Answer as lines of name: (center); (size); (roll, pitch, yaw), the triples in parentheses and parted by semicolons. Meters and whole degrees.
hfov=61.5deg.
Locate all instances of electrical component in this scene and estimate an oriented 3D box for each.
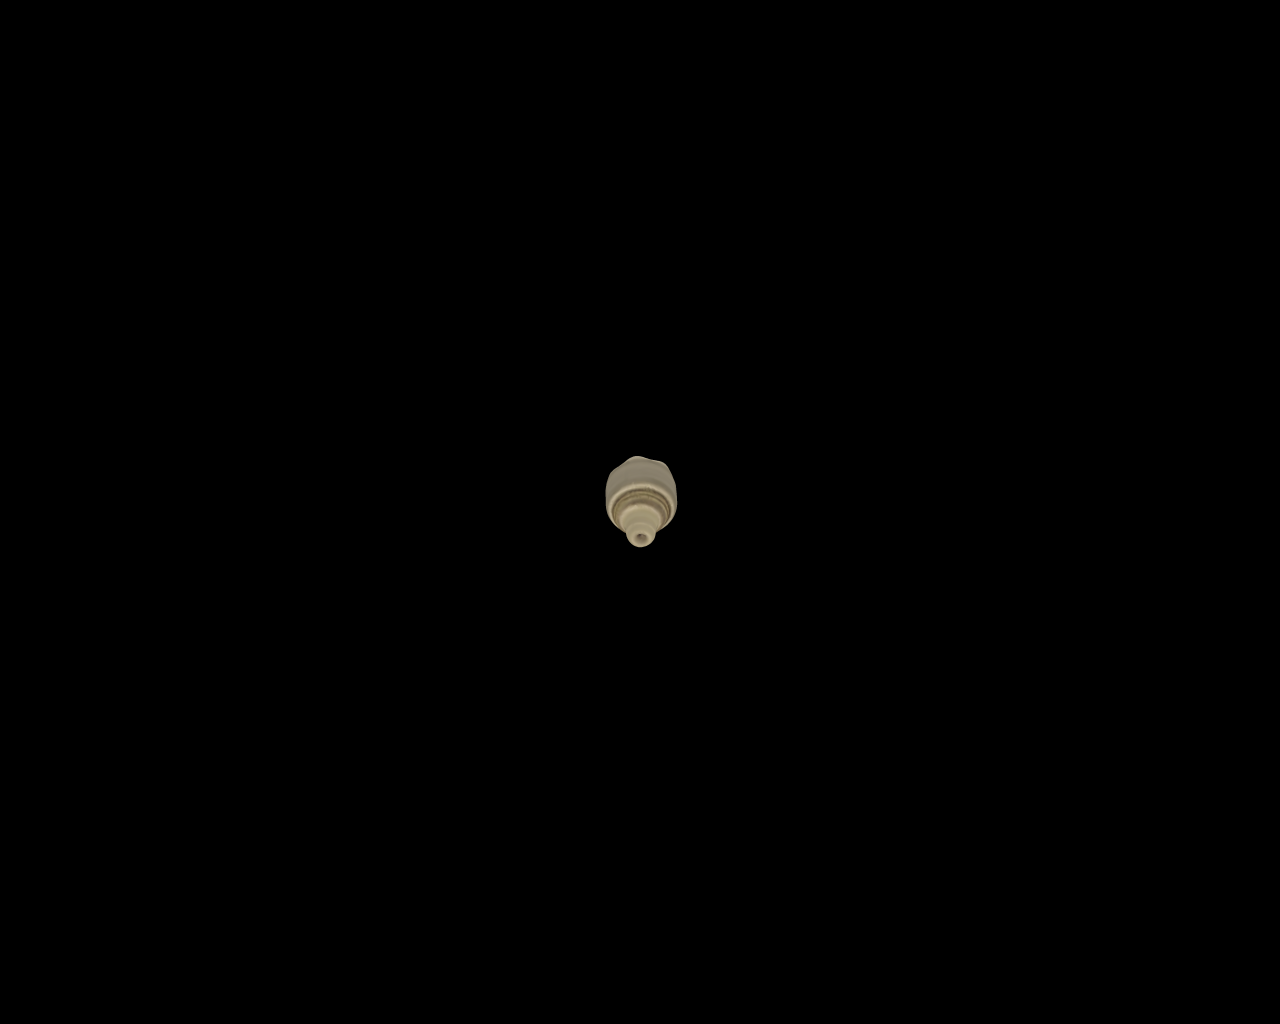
electrical component: (0.001, -0.003, 0.650); (0.043, 0.043, 0.062); (0, 38, 0)
